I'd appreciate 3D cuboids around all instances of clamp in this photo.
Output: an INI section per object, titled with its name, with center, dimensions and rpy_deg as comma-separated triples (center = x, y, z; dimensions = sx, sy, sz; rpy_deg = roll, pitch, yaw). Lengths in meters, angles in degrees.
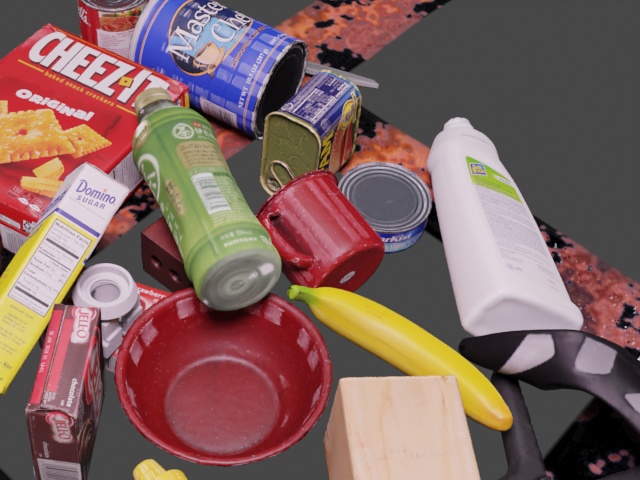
[clamp]
center = 0.162, 0.187, 0.791
dimensions = 0.165, 0.036, 0.209
rpy_deg = 31, 49, 21

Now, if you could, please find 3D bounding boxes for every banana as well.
[banana]
center = 0.065, 0.089, 0.839
dimensions = 0.198, 0.037, 0.069
rpy_deg = 29, 22, 11

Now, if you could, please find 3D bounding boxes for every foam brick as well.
[foam brick]
center = -0.104, 0.017, 0.893
dimensions = 0.078, 0.053, 0.051
rpy_deg = 34, 54, 22

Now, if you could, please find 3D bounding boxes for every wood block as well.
[wood block]
center = 0.063, 0.204, 0.728
dimensions = 0.090, 0.091, 0.206
rpy_deg = -1, 49, -9

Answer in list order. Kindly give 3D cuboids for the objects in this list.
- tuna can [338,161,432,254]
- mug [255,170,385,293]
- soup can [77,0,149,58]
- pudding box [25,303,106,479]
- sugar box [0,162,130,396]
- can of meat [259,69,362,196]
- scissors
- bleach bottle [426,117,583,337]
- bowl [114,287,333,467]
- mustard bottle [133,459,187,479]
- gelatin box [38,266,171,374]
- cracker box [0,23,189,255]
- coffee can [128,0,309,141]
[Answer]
[tuna can]
center = 0.056, -0.029, 0.964
dimensions = 0.086, 0.034, 0.086
rpy_deg = 4, 49, -4
[mug]
center = -0.006, 0.001, 0.885
dimensions = 0.081, 0.093, 0.117
rpy_deg = 51, 21, 24
[soup can]
center = -0.199, -0.204, 1.035
dimensions = 0.068, 0.102, 0.068
rpy_deg = 4, 50, -4
[pudding box]
center = -0.178, 0.113, 0.760
dimensions = 0.039, 0.114, 0.090
rpy_deg = 9, 50, -4
[sugar box]
center = -0.212, 0.029, 0.798
dimensions = 0.048, 0.093, 0.176
rpy_deg = 31, 75, -18
[can of meat]
center = -0.007, -0.092, 0.967
dimensions = 0.057, 0.102, 0.083
rpy_deg = 27, 49, 16
[scissors]
center = -0.039, -0.199, 1.109
dimensions = 0.201, 0.016, 0.096
rpy_deg = 4, 50, -4
[bleach bottle]
center = 0.150, -0.017, 0.942
dimensions = 0.102, 0.068, 0.251
rpy_deg = 24, 37, -27
[bowl]
center = -0.073, 0.112, 0.812
dimensions = 0.162, 0.055, 0.162
rpy_deg = 4, 49, -4
[mustard bottle]
center = -0.069, 0.223, 0.714
dimensions = 0.096, 0.058, 0.192
rpy_deg = -36, 61, -11
[gelatin box]
center = -0.172, 0.065, 0.857
dimensions = 0.089, 0.030, 0.073
rpy_deg = 17, 50, 7
[cracker box]
center = -0.241, -0.090, 0.953
dimensions = 0.164, 0.072, 0.213
rpy_deg = 26, 51, 13
[coffee can]
center = -0.096, -0.170, 1.017
dimensions = 0.140, 0.103, 0.102
rpy_deg = 27, 51, 13
